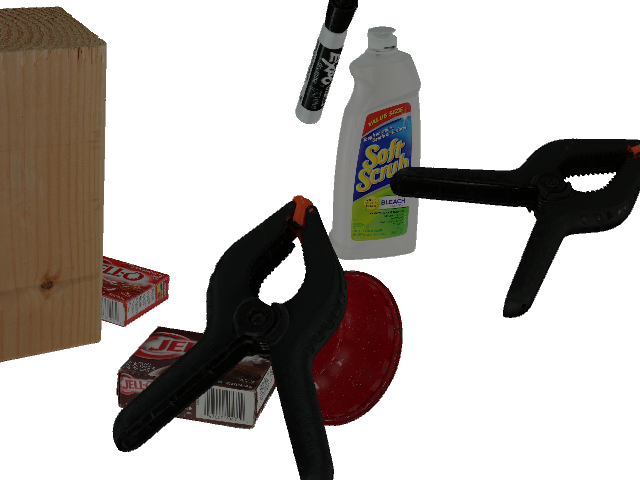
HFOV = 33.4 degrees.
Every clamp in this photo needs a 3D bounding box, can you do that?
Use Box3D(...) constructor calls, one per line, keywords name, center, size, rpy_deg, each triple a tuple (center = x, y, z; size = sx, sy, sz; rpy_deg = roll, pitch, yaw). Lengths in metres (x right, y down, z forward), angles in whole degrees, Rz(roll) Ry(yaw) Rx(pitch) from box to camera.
Box3D(name="clamp", center=(0.181, -0.025, 0.839), size=(0.209, 0.165, 0.036), rpy_deg=(-17, -40, -15))
Box3D(name="clamp", center=(-0.024, 0.058, 0.578), size=(0.120, 0.171, 0.039), rpy_deg=(22, -21, 14))

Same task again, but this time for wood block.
Box3D(name="wood block", center=(-0.195, -0.036, 0.682), size=(0.090, 0.206, 0.090), rpy_deg=(-10, 31, -30))

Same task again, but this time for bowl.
Box3D(name="bowl", center=(0.003, 0.102, 1.072), size=(0.162, 0.162, 0.055), rpy_deg=(0, -16, 43))

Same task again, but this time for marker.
Box3D(name="marker", center=(0.004, -0.123, 0.722), size=(0.020, 0.020, 0.121), rpy_deg=(0, -32, -14))

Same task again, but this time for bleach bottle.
Box3D(name="bleach bottle", center=(0.058, -0.106, 1.165), size=(0.102, 0.251, 0.068), rpy_deg=(-5, 25, -8))

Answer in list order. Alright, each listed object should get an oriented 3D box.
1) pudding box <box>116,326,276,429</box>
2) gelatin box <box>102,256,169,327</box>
Box3D(name="pudding box", center=(-0.094, 0.108, 0.855), size=(0.113, 0.039, 0.090), rpy_deg=(9, 21, 9))
Box3D(name="gelatin box", center=(-0.202, 0.046, 1.022), size=(0.089, 0.030, 0.073), rpy_deg=(15, 25, 23))
